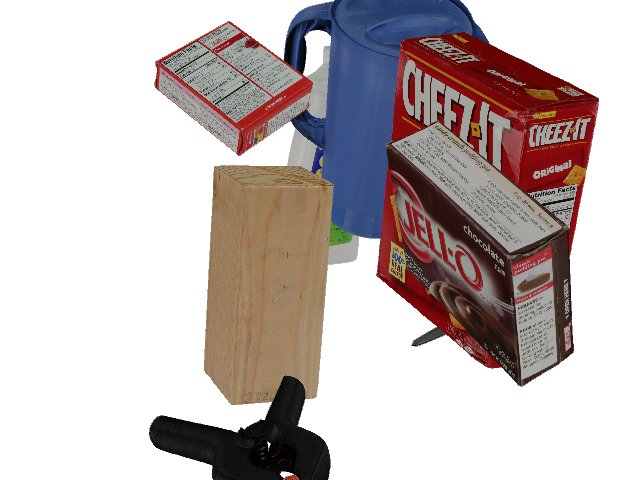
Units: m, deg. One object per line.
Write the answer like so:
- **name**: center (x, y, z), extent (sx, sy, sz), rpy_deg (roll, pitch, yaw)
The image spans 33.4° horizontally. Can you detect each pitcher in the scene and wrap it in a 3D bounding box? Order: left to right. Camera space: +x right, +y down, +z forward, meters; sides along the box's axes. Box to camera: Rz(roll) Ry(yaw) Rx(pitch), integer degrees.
- **pitcher**: center (0.053, -0.123, 1.044), extent (0.144, 0.243, 0.149), rpy_deg (-26, 53, -31)

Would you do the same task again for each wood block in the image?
- **wood block**: center (-0.051, 0.039, 1.003), extent (0.090, 0.206, 0.091), rpy_deg (-2, 16, -22)

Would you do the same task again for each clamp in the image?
- **clamp**: center (-0.053, 0.145, 0.734), extent (0.120, 0.039, 0.171), rpy_deg (-18, 17, -9)

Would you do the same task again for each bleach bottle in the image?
- **bleach bottle**: center (0.003, -0.099, 1.241), extent (0.102, 0.251, 0.068), rpy_deg (-4, 20, -21)

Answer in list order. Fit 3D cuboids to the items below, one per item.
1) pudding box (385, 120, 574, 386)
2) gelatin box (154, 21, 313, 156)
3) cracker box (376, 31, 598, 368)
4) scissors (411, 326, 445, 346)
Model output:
- **pudding box**: center (0.080, 0.004, 0.541), extent (0.039, 0.090, 0.114), rpy_deg (-29, 43, -15)
- **gelatin box**: center (-0.062, -0.110, 0.760), extent (0.089, 0.030, 0.073), rpy_deg (38, 56, 20)
- **cracker box**: center (0.118, -0.033, 0.826), extent (0.072, 0.214, 0.164), rpy_deg (-12, 32, -27)
- **scissors**: center (0.158, 0.066, 1.152), extent (0.201, 0.016, 0.096), rpy_deg (-9, 39, -29)
